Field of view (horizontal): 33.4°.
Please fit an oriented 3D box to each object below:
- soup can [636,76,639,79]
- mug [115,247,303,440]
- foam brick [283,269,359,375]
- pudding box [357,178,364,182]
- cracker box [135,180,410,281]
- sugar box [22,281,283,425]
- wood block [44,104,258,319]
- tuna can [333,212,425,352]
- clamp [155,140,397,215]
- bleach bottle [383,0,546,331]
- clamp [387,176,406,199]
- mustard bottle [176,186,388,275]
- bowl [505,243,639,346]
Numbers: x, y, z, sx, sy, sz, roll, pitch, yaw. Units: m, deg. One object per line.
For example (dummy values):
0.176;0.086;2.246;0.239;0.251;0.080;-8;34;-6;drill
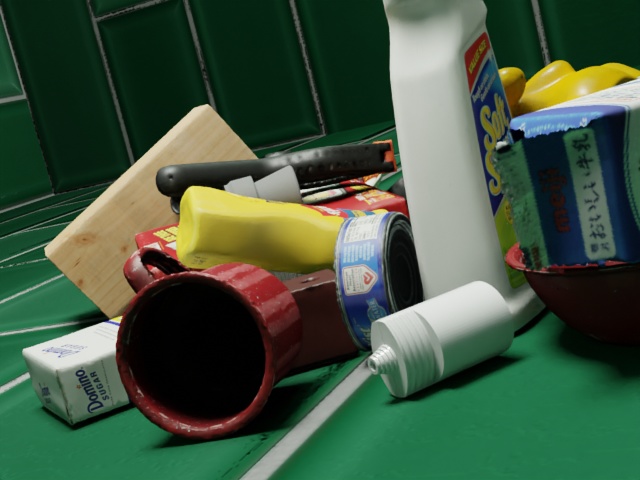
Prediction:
0.334;-0.107;0.982;0.068;0.102;0.068;-14;8;2;soup can
-0.066;0.050;0.615;0.093;0.117;0.081;-47;-6;16;mug
-0.021;0.055;0.688;0.078;0.051;0.053;-16;8;-8;foam brick
-0.005;-0.027;1.057;0.114;0.090;0.039;-11;11;25;pudding box
-0.042;0.012;0.918;0.213;0.072;0.164;-16;13;-11;cracker box
-0.107;0.072;0.741;0.176;0.048;0.093;-21;12;-25;sugar box
-0.159;-0.028;1.033;0.206;0.090;0.091;-45;15;-8;wood block
0.040;0.026;0.667;0.034;0.086;0.086;-9;10;22;tuna can
-0.040;-0.055;0.926;0.209;0.036;0.165;-10;-3;-11;clamp
0.082;-0.071;0.662;0.068;0.251;0.102;-8;10;34;bleach bottle
0.126;-0.073;1.148;0.171;0.039;0.120;-35;-22;-25;clamp
-0.005;0.000;0.777;0.191;0.058;0.096;7;2;-13;mustard bottle
0.186;0.017;0.584;0.162;0.055;0.162;-14;9;2;bowl
